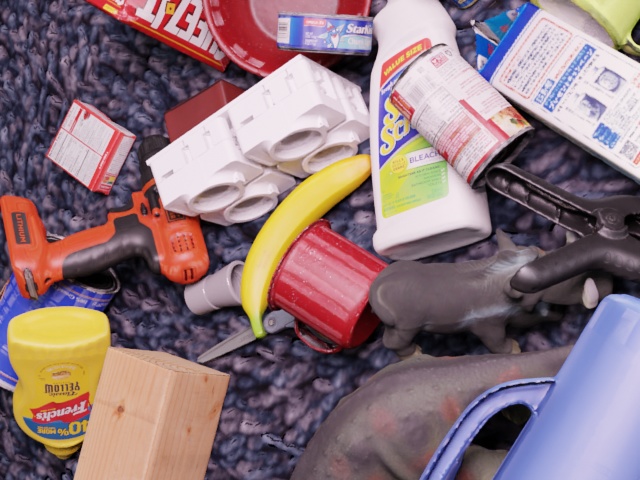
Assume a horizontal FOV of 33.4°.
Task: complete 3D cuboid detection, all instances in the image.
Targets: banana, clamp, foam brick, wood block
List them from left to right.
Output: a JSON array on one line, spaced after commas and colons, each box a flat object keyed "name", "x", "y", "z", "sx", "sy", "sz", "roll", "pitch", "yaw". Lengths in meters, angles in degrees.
[{"name": "wood block", "x": -0.170, "y": 0.216, "z": 1.023, "sx": 0.091, "sy": 0.090, "sz": 0.206, "roll": 14, "pitch": 89, "yaw": 34}, {"name": "foam brick", "x": -0.107, "y": -0.116, "z": 1.067, "sx": 0.078, "sy": 0.052, "sz": 0.051, "roll": -26, "pitch": 68, "yaw": 27}, {"name": "banana", "x": -0.022, "y": -0.004, "z": 0.999, "sx": 0.070, "sy": 0.037, "sz": 0.198, "roll": 34, "pitch": 94, "yaw": 28}, {"name": "clamp", "x": 0.205, "y": -0.011, "z": 0.803, "sx": 0.039, "sy": 0.171, "sz": 0.120, "roll": 115, "pitch": 150, "yaw": -50}]

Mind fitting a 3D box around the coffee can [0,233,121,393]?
[{"name": "coffee can", "x": -0.289, "y": 0.078, "z": 1.115, "sx": 0.103, "sy": 0.102, "sz": 0.140, "roll": 43, "pitch": 104, "yaw": 31}]

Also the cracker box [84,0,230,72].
[{"name": "cracker box", "x": -0.110, "y": -0.290, "z": 1.034, "sx": 0.072, "sy": 0.164, "sz": 0.214, "roll": 34, "pitch": 99, "yaw": 34}]

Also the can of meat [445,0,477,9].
[{"name": "can of meat", "x": 0.126, "y": -0.258, "z": 0.926, "sx": 0.102, "sy": 0.083, "sz": 0.057, "roll": -45, "pitch": 61, "yaw": 18}]

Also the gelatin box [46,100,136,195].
[{"name": "gelatin box", "x": -0.251, "y": -0.102, "z": 1.169, "sx": 0.089, "sy": 0.030, "sz": 0.073, "roll": 34, "pitch": 101, "yaw": 32}]

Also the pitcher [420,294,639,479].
[{"name": "pitcher", "x": 0.182, "y": 0.159, "z": 0.739, "sx": 0.145, "sy": 0.149, "sz": 0.243, "roll": 28, "pitch": 89, "yaw": 52}]

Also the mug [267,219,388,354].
[{"name": "mug", "x": 0.011, "y": 0.051, "z": 0.927, "sx": 0.082, "sy": 0.093, "sz": 0.117, "roll": 31, "pitch": 124, "yaw": 20}]

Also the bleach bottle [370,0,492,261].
[{"name": "bleach bottle", "x": 0.083, "y": -0.115, "z": 0.942, "sx": 0.103, "sy": 0.068, "sz": 0.251, "roll": -17, "pitch": 70, "yaw": 28}]

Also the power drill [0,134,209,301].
[{"name": "power drill", "x": -0.214, "y": -0.023, "z": 1.052, "sx": 0.187, "sy": 0.057, "sz": 0.184, "roll": -13, "pitch": 51, "yaw": -11}]

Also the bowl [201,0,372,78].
[{"name": "bowl", "x": -0.029, "y": -0.233, "z": 1.015, "sx": 0.162, "sy": 0.055, "sz": 0.162, "roll": 1, "pitch": 98, "yaw": 8}]

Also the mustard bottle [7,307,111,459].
[{"name": "mustard bottle", "x": -0.259, "y": 0.153, "z": 1.071, "sx": 0.058, "sy": 0.096, "sz": 0.192, "roll": -110, "pitch": 22, "yaw": -46}]

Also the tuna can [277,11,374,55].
[{"name": "tuna can", "x": 0.004, "y": -0.183, "z": 0.945, "sx": 0.086, "sy": 0.085, "sz": 0.034, "roll": 11, "pitch": 103, "yaw": 33}]

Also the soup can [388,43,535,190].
[{"name": "soup can", "x": 0.112, "y": -0.100, "z": 0.855, "sx": 0.069, "sy": 0.068, "sz": 0.102, "roll": -47, "pitch": 75, "yaw": 17}]

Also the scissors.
[{"name": "scissors", "x": -0.029, "y": 0.089, "z": 1.000, "sx": 0.202, "sy": 0.016, "sz": 0.096, "roll": -43, "pitch": 62, "yaw": 19}]
